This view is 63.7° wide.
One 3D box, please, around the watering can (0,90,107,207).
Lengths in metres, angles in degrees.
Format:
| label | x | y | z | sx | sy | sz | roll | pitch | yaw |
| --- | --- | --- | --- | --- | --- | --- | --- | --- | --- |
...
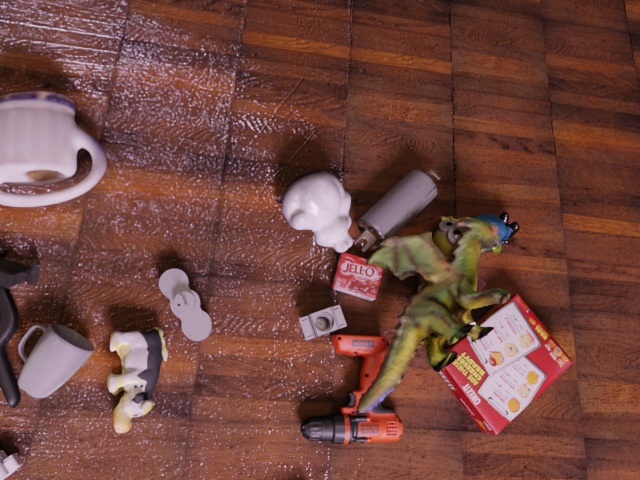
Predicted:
| label | x | y | z | sx | sy | sz | roll | pitch | yaw |
| --- | --- | --- | --- | --- | --- | --- | --- | --- | --- |
| watering can | -0.576 | -0.164 | 0.941 | 0.348 | 0.102 | 0.228 | -5 | 72 | -13 |

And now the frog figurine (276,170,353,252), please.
| label | x | y | z | sx | sy | sz | roll | pitch | yaw |
| --- | --- | --- | --- | --- | --- | --- | --- | --- | --- |
| frog figurine | 0.003 | -0.050 | 0.999 | 0.138 | 0.120 | 0.162 | -15 | 63 | -33 |

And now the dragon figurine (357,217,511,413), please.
| label | x | y | z | sx | sy | sz | roll | pitch | yaw |
| --- | --- | --- | --- | --- | --- | --- | --- | --- | --- |
| dragon figurine | 0.181 | 0.100 | 0.945 | 0.412 | 0.120 | 0.247 | -33 | 59 | -6 |
